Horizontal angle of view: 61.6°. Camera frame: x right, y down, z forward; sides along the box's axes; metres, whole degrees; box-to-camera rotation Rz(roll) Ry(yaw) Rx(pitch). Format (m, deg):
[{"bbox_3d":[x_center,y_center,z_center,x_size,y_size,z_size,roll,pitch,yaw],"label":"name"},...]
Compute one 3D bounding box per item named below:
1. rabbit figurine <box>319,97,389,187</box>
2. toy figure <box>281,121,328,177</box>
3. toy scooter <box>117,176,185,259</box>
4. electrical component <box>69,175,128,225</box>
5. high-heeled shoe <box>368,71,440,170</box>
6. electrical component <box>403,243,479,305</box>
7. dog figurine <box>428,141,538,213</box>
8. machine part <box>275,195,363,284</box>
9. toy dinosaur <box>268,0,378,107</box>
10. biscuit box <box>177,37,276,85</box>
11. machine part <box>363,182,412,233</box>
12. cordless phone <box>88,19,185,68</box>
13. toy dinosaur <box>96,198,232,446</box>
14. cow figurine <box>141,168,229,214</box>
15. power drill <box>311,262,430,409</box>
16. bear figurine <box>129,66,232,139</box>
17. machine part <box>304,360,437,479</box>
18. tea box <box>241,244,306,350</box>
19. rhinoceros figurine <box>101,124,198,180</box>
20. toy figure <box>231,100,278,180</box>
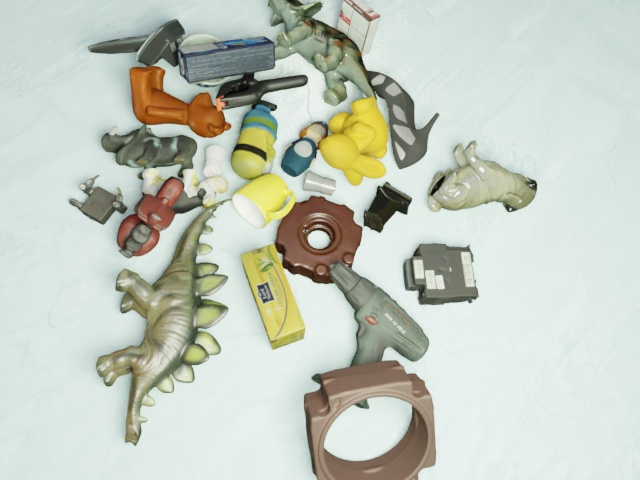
[{"bbox_3d":[0.062,-0.189,1.100,0.173,0.122,0.162,-39,109,-47],"label":"rabbit figurine"},{"bbox_3d":[-0.025,-0.200,1.140,0.064,0.058,0.154,46,64,-27],"label":"toy figure"},{"bbox_3d":[-0.313,-0.029,0.975,0.075,0.135,0.184,35,106,-20],"label":"toy scooter"},{"bbox_3d":[-0.435,-0.078,1.062,0.102,0.045,0.078,33,67,9],"label":"electrical component"},{"bbox_3d":[0.153,-0.267,1.189,0.249,0.086,0.145,44,101,31],"label":"high-heeled shoe"},{"bbox_3d":[0.231,0.066,1.045,0.134,0.058,0.115,1,65,-4],"label":"electrical component"},{"bbox_3d":[0.335,-0.091,1.106,0.190,0.121,0.172,35,102,-8],"label":"dog figurine"},{"bbox_3d":[-0.002,-0.003,1.058,0.179,0.056,0.179,1,66,-3],"label":"machine part"},{"bbox_3d":[0.013,-0.430,1.210,0.405,0.131,0.192,40,61,2],"label":"toy dinosaur"},{"bbox_3d":[-0.193,-0.380,1.128,0.203,0.062,0.059,-18,41,-25],"label":"biscuit box"},{"bbox_3d":[0.134,-0.067,1.088,0.084,0.039,0.139,39,47,7],"label":"machine part"},{"bbox_3d":[-0.396,-0.425,1.172,0.184,0.088,0.147,-3,29,3],"label":"cordless phone"},{"bbox_3d":[-0.265,0.121,0.966,0.199,0.105,0.471,10,68,-7],"label":"toy dinosaur"},{"bbox_3d":[-0.268,-0.088,1.066,0.167,0.068,0.098,2,72,0],"label":"cow figurine"},{"bbox_3d":[0.068,0.179,0.966,0.232,0.086,0.207,35,65,-3],"label":"power drill"},{"bbox_3d":[-0.283,-0.282,1.111,0.196,0.120,0.131,8,110,5],"label":"bear figurine"},{"bbox_3d":[0.080,0.306,0.864,0.201,0.087,0.200,-9,105,-9],"label":"machine part"},{"bbox_3d":[-0.086,0.105,0.984,0.068,0.098,0.169,-18,72,-11],"label":"tea box"},{"bbox_3d":[-0.349,-0.186,1.099,0.190,0.073,0.112,3,68,-4],"label":"rhinoceros figurine"},{"bbox_3d":[-0.135,-0.207,1.120,0.089,0.082,0.180,6,68,-7],"label":"toy figure"}]
